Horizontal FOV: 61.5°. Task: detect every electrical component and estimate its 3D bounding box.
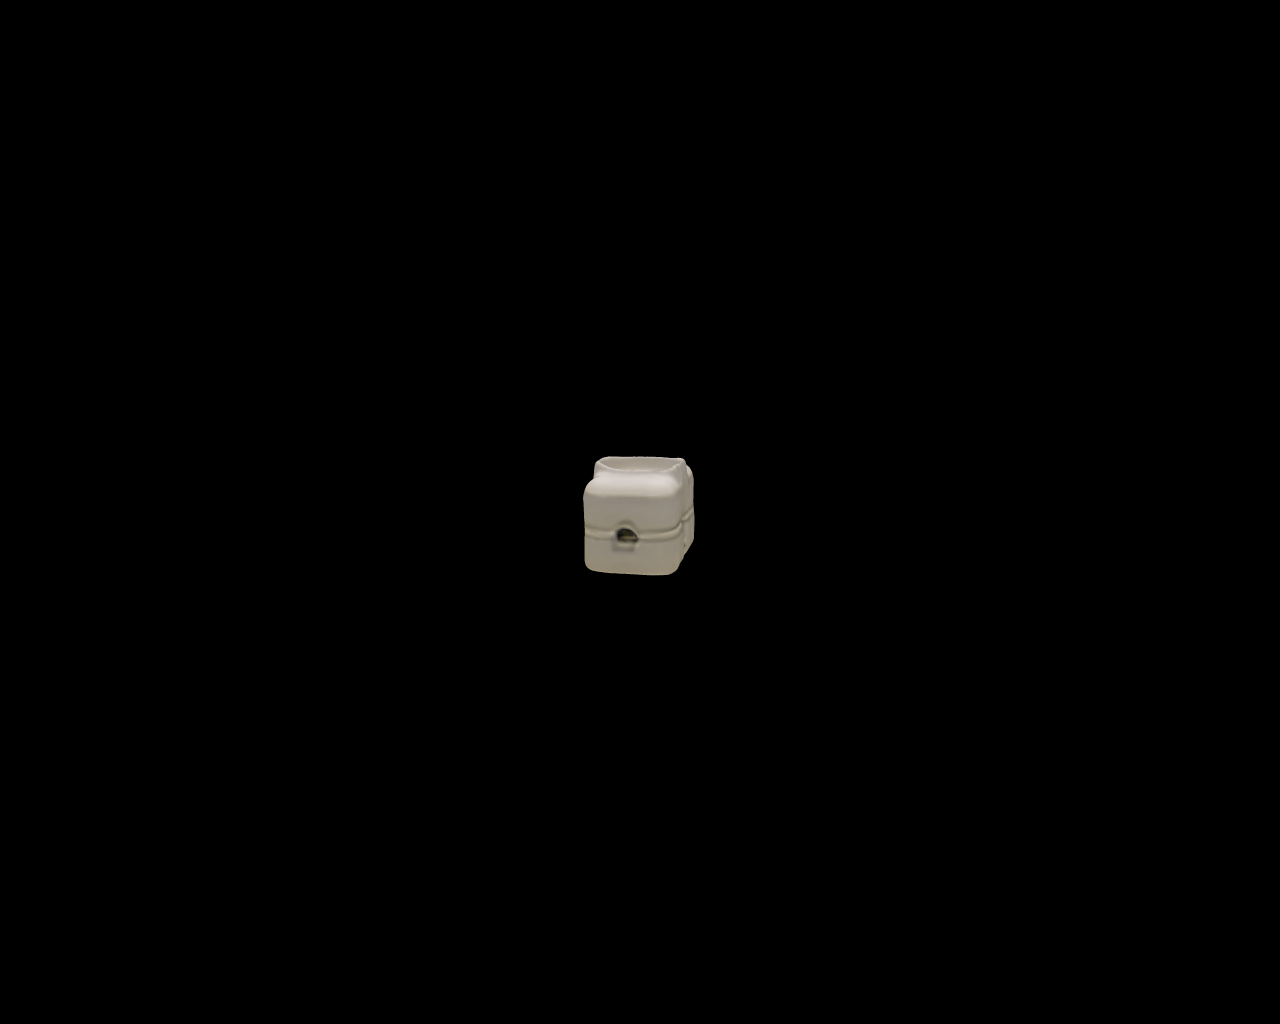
[{"bbox_3d":[0.001,-0.003,0.650,0.054,0.059,0.095,2,12,11],"label":"electrical component"}]
